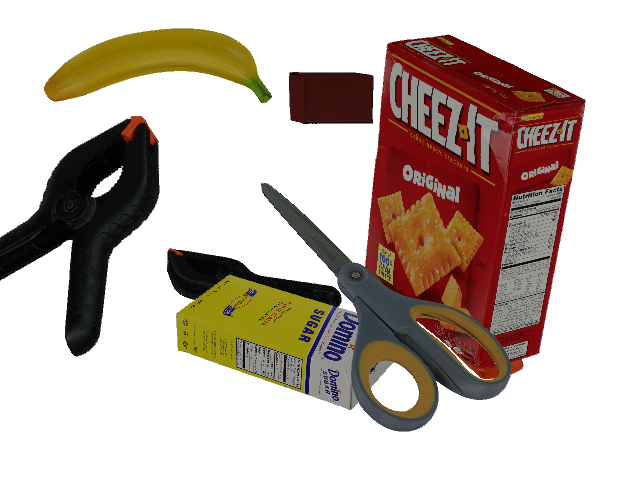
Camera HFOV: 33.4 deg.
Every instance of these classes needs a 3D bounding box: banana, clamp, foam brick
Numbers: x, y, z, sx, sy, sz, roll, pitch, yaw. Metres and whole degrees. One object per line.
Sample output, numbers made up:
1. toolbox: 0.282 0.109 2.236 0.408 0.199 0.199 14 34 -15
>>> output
1. banana: -0.142 -0.156 0.942 0.197 0.069 0.037 -1 -34 -4
2. clamp: -0.104 0.056 1.196 0.210 0.036 0.164 19 23 29
3. foam brick: 0.011 -0.149 1.118 0.078 0.051 0.053 -2 12 -19
4. clamp: -0.170 -0.011 0.708 0.120 0.171 0.039 14 -29 16

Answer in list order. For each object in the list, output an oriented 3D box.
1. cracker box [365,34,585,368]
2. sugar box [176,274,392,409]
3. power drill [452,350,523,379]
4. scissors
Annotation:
1. cracker box: 0.109 -0.032 0.831 0.072 0.214 0.164 -13 32 -28
2. sugar box: -0.030 0.085 0.944 0.176 0.048 0.093 13 28 24
3. power drill: 0.176 0.046 1.116 0.057 0.188 0.184 -11 25 -15
4. scissors: 0.014 0.039 0.616 0.202 0.016 0.096 32 53 23
